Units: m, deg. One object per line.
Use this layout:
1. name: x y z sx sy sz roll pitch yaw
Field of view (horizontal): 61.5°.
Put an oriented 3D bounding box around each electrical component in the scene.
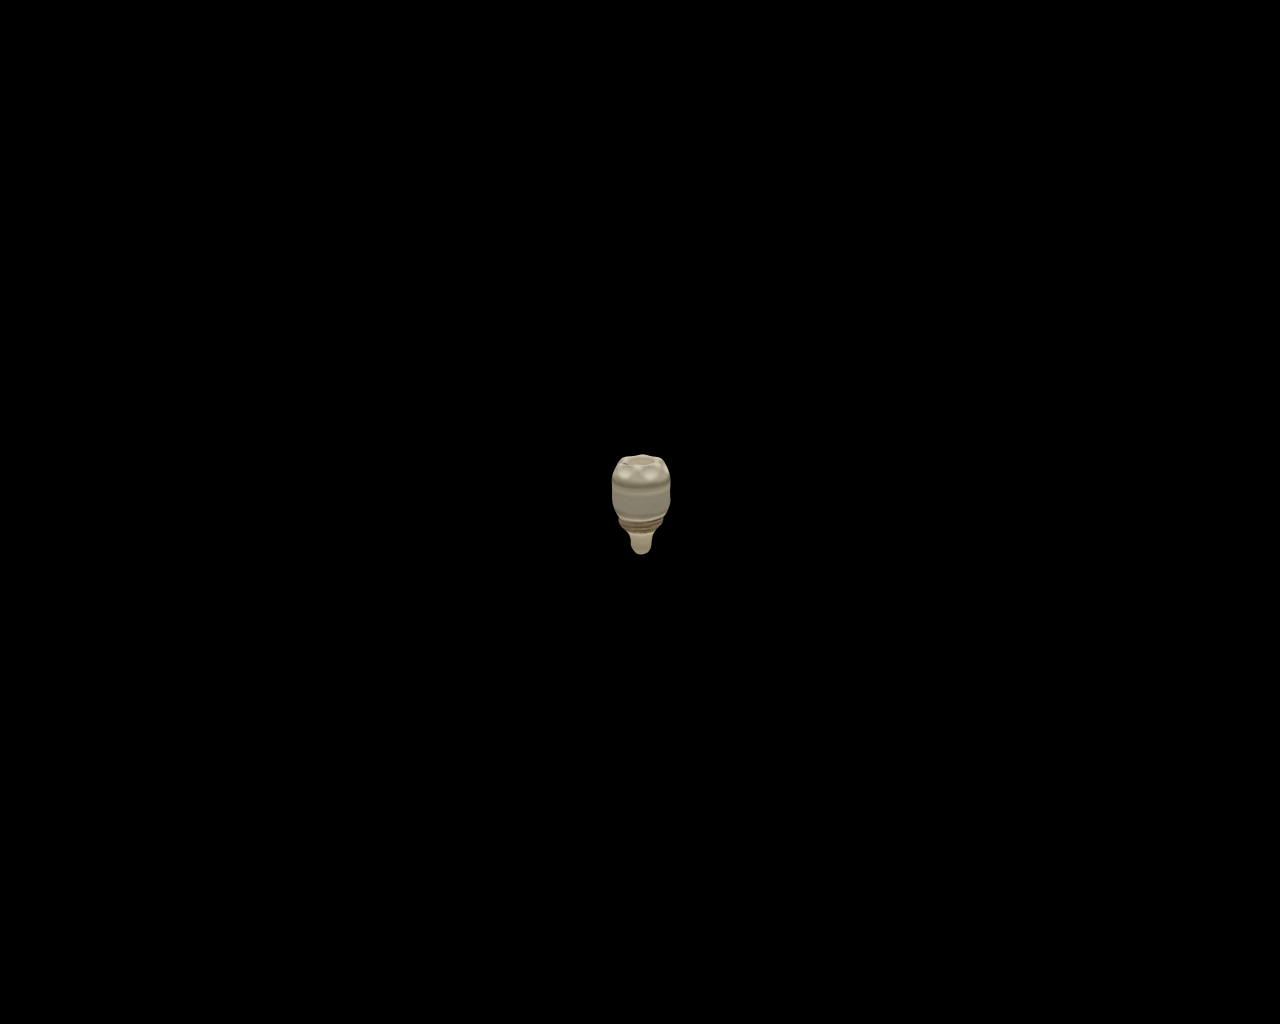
1. electrical component: 0.001 -0.003 0.650 0.035 0.061 0.035 0 20 0
